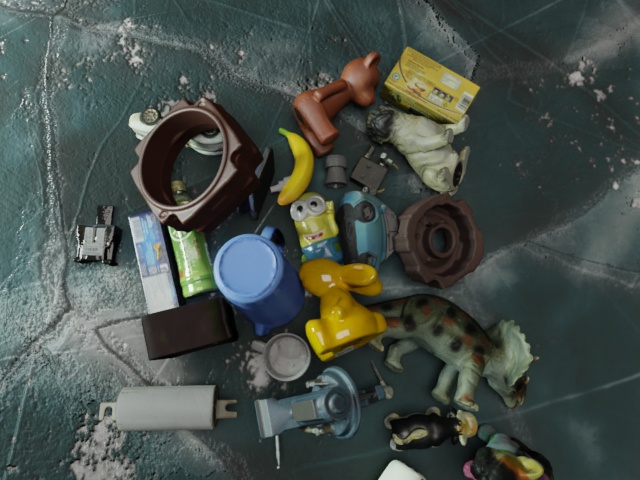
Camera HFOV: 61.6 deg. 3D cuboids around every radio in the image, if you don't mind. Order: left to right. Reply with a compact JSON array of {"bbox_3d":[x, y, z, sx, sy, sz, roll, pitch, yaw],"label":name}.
[{"bbox_3d":[-0.211,0.152,0.908,0.131,0.229,0.073,-13,82,-9],"label":"radio"}]

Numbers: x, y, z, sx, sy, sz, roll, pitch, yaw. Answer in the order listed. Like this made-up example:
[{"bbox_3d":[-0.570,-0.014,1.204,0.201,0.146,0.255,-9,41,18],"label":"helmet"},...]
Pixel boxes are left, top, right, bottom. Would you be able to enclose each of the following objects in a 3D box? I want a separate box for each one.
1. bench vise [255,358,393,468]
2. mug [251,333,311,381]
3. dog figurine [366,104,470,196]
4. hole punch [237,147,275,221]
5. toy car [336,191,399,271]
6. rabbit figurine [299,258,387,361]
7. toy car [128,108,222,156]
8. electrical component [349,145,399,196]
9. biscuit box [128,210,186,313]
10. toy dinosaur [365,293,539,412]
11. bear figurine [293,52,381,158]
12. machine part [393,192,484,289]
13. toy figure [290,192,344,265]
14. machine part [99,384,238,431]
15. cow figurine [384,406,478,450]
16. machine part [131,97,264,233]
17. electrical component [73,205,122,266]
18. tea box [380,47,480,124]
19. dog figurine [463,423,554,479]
[{"bbox_3d":[0.018,0.288,0.934,0.240,0.223,0.129,-2,60,-34],"label":"bench vise"},{"bbox_3d":[-0.068,0.206,0.962,0.110,0.107,0.080,12,79,5],"label":"mug"},{"bbox_3d":[0.184,-0.175,1.059,0.191,0.121,0.172,14,117,33],"label":"dog figurine"},{"bbox_3d":[-0.143,-0.112,1.008,0.092,0.142,0.116,14,67,0],"label":"hole punch"},{"bbox_3d":[0.098,-0.016,1.011,0.103,0.109,0.161,-8,89,-21],"label":"toy car"},{"bbox_3d":[0.029,0.099,0.919,0.162,0.121,0.173,-30,63,3],"label":"rabbit figurine"},{"bbox_3d":[-0.268,-0.207,1.046,0.202,0.073,0.056,12,77,1],"label":"toy car"},{"bbox_3d":[0.104,-0.130,1.058,0.078,0.045,0.102,35,81,3],"label":"electrical component"},{"bbox_3d":[-0.304,0.046,1.006,0.059,0.063,0.202,-15,80,-3],"label":"biscuit box"},{"bbox_3d":[0.216,0.173,0.977,0.405,0.131,0.192,35,69,9],"label":"toy dinosaur"},{"bbox_3d":[0.050,-0.267,1.048,0.196,0.120,0.132,-28,86,-12],"label":"bear figurine"},{"bbox_3d":[0.220,0.001,1.002,0.179,0.056,0.179,1,87,-25],"label":"machine part"},{"bbox_3d":[-0.006,-0.002,1.016,0.082,0.089,0.180,-19,90,-20],"label":"toy figure"},{"bbox_3d":[-0.268,0.297,0.955,0.243,0.079,0.079,0,80,-1],"label":"machine part"},{"bbox_3d":[0.204,0.333,0.953,0.167,0.098,0.068,-8,74,-3],"label":"cow figurine"},{"bbox_3d":[-0.216,-0.129,0.931,0.201,0.087,0.202,-42,63,10],"label":"machine part"},{"bbox_3d":[-0.418,-0.011,1.021,0.075,0.047,0.119,7,81,-1],"label":"electrical component"},{"bbox_3d":[0.219,-0.296,1.079,0.170,0.068,0.098,32,80,5],"label":"tea box"},{"bbox_3d":[0.327,0.395,0.885,0.192,0.219,0.108,30,84,4],"label":"dog figurine"}]
